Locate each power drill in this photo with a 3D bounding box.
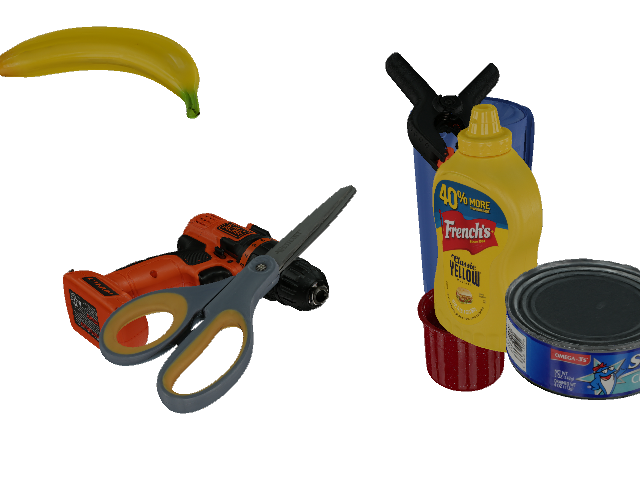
[{"bbox_3d":[-0.110,0.042,0.919,0.187,0.057,0.185,-21,29,-35],"label":"power drill"}]

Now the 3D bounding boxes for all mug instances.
[{"bbox_3d":[0.154,0.095,1.111,0.093,0.081,0.117,10,37,24],"label":"mug"}]

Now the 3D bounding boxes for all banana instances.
[{"bbox_3d":[-0.181,-0.153,0.907,0.198,0.069,0.037,13,-40,18],"label":"banana"}]

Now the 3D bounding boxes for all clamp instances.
[{"bbox_3d":[0.117,-0.134,1.086,0.120,0.039,0.171,8,45,7],"label":"clamp"}]

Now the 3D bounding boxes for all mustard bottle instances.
[{"bbox_3d":[0.130,-0.013,0.837,0.058,0.192,0.096,-20,28,-32],"label":"mustard bottle"}]

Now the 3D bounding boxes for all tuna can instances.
[{"bbox_3d":[0.138,0.045,0.550,0.086,0.034,0.086,-4,28,2],"label":"tuna can"}]

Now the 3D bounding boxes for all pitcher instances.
[{"bbox_3d":[0.183,-0.046,1.270,0.149,0.243,0.145,-1,24,5],"label":"pitcher"}]

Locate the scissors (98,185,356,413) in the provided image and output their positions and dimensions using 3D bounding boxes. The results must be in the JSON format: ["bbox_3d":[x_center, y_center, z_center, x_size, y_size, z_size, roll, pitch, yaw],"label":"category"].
[{"bbox_3d":[-0.055,0.021,0.626,0.096,0.016,0.201,11,42,17],"label":"scissors"}]
